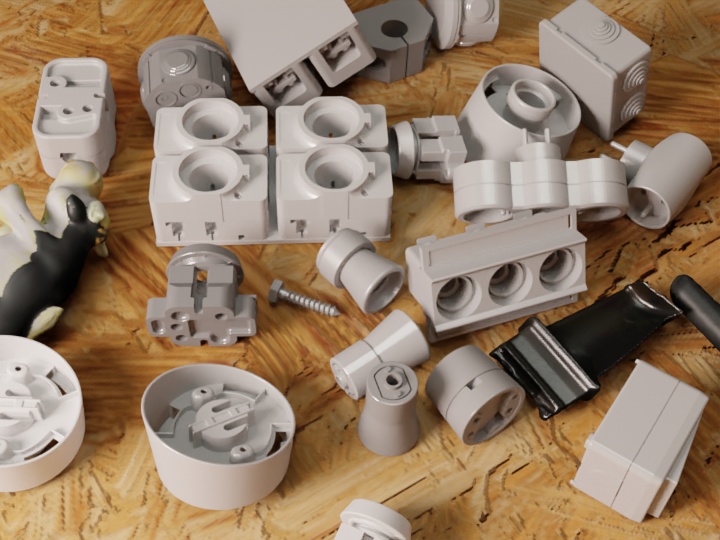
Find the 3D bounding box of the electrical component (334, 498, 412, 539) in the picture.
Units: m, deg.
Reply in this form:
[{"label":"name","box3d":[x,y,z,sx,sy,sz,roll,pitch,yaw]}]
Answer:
[{"label":"electrical component","box3d":[0.003,0.178,0.676,0.066,0.048,0.055,20,61,13]}]

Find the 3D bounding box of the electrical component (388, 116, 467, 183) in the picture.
[{"label":"electrical component","box3d":[0.054,-0.100,0.896,0.055,0.048,0.066,-3,52,-14]}]

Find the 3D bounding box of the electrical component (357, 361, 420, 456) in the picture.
[{"label":"electrical component","box3d":[0.021,0.092,0.731,0.044,0.065,0.044,1,52,-1]}]

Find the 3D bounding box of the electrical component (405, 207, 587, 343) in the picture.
[{"label":"electrical component","box3d":[0.100,-0.002,0.803,0.121,0.078,0.063,-15,30,-13]}]

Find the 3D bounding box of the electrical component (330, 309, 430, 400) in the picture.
[{"label":"electrical component","box3d":[0.012,0.063,0.770,0.065,0.044,0.044,-32,59,-18]}]

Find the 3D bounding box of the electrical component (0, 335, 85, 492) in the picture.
[{"label":"electrical component","box3d":[-0.235,0.096,0.720,0.099,0.064,0.099,1,52,-1]}]

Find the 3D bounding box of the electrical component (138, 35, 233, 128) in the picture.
[{"label":"electrical component","box3d":[-0.147,-0.155,0.911,0.080,0.080,0.051,-6,57,-6]}]

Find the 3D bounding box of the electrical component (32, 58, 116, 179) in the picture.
[{"label":"electrical component","box3d":[-0.235,-0.123,0.895,0.054,0.059,0.095,-1,52,-3]}]

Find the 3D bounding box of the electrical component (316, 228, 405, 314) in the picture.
[{"label":"electrical component","box3d":[0.000,0.000,0.816,0.045,0.045,0.055,-36,61,-26]}]

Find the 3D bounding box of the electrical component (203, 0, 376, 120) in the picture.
[{"label":"electrical component","box3d":[-0.072,-0.231,0.959,0.105,0.060,0.186,-32,56,6]}]

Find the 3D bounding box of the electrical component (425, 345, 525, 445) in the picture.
[{"label":"electrical component","box3d":[0.078,0.085,0.746,0.055,0.055,0.047,-27,54,-21]}]

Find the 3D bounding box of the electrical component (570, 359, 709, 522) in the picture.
[{"label":"electrical component","box3d":[0.194,0.112,0.723,0.061,0.061,0.096,29,56,19]}]

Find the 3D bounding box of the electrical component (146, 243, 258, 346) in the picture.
[{"label":"electrical component","box3d":[-0.115,0.018,0.791,0.078,0.058,0.057,0,55,-2]}]

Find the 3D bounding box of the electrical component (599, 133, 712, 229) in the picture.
[{"label":"electrical component","box3d":[0.238,-0.082,0.888,0.079,0.043,0.077,31,57,21]}]

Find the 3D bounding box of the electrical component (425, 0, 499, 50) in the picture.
[{"label":"electrical component","box3d":[0.093,-0.245,0.989,0.051,0.080,0.080,-6,52,-13]}]

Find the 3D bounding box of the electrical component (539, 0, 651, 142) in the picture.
[{"label":"electrical component","box3d":[0.202,-0.174,0.925,0.048,0.099,0.099,-37,61,-12]}]

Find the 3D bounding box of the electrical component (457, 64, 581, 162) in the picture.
[{"label":"electrical component","box3d":[0.137,-0.128,0.923,0.099,0.064,0.099,10,49,-11]}]

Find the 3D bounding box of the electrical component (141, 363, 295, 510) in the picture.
[{"label":"electrical component","box3d":[-0.092,0.107,0.712,0.099,0.064,0.099,2,40,-2]}]

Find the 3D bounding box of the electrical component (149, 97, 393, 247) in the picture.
[{"label":"electrical component","box3d":[-0.070,-0.081,0.867,0.186,0.060,0.105,-1,52,-3]}]

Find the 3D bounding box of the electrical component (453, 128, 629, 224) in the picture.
[{"label":"electrical component","box3d":[0.143,-0.079,0.862,0.138,0.052,0.073,-1,76,-3]}]
